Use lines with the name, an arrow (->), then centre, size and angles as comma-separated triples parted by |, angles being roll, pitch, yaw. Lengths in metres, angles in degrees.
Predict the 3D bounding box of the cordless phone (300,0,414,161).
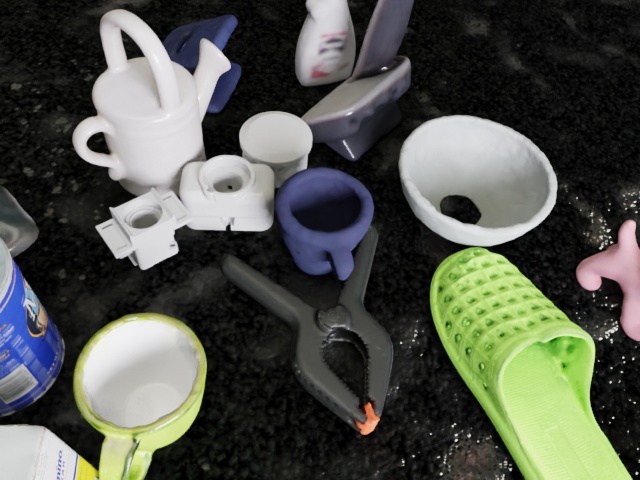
cordless phone -> 0.047, -0.197, 0.642 | 0.094, 0.185, 0.148 | 31, 57, 16

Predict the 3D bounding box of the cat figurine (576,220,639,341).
cat figurine -> 0.328, 0.035, 0.547 | 0.067, 0.118, 0.127 | -25, 60, -21

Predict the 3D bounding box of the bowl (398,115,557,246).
bowl -> 0.161, -0.053, 0.619 | 0.167, 0.075, 0.167 | 3, 54, -4

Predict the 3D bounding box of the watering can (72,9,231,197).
watering can -> -0.168, -0.144, 0.576 | 0.100, 0.194, 0.173 | 21, 55, 9

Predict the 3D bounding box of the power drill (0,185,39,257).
power drill -> -0.326, -0.070, 0.497 | 0.076, 0.208, 0.229 | -37, 66, -27

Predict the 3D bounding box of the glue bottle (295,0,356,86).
glue bottle -> 0.011, -0.269, 0.698 | 0.078, 0.173, 0.037 | -19, 58, -18

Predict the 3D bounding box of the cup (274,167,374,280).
cup -> 0.005, 0.002, 0.551 | 0.092, 0.095, 0.117 | -11, 56, -13

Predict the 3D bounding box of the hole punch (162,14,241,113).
hole punch -> -0.155, -0.221, 0.696 | 0.101, 0.091, 0.109 | 13, 54, 3
